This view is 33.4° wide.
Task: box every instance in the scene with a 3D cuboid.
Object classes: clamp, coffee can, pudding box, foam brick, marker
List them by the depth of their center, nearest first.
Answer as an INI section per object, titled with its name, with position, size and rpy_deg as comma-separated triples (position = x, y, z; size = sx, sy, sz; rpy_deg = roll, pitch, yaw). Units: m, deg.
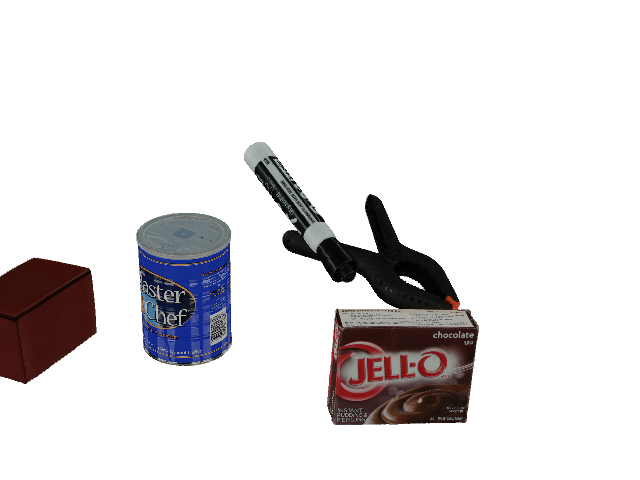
[marker]
position = -0.012, -0.018, 0.675
size = 0.020, 0.020, 0.121
rpy_deg = 0, 42, -43
[foam brick]
position = -0.200, 0.053, 0.736
size = 0.053, 0.051, 0.078
rpy_deg = 11, 28, 26
[pudding box]
position = 0.065, 0.100, 0.855
size = 0.113, 0.090, 0.039
rpy_deg = -1, 26, -9
[coffee can]
position = -0.150, 0.053, 1.190
size = 0.103, 0.140, 0.103
rpy_deg = 1, 27, -1
[clamp]
position = 0.068, 0.028, 1.232
size = 0.164, 0.036, 0.210
rpy_deg = -19, 49, -37
